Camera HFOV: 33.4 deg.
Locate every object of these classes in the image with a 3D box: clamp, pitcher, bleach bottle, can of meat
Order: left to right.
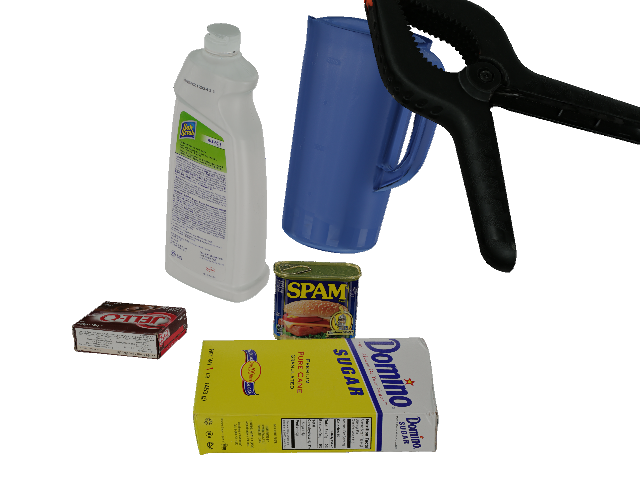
[{"bbox_3d":[-0.089,-0.071,0.971,0.103,0.251,0.068,20,34,20],"label":"bleach bottle"},{"bbox_3d":[-0.006,0.072,1.248,0.102,0.084,0.057,2,15,-3],"label":"can of meat"},{"bbox_3d":[0.038,-0.111,1.137,0.145,0.243,0.149,9,17,-5],"label":"pitcher"},{"bbox_3d":[0.098,-0.088,0.684,0.164,0.210,0.036,-45,-9,-27],"label":"clamp"}]

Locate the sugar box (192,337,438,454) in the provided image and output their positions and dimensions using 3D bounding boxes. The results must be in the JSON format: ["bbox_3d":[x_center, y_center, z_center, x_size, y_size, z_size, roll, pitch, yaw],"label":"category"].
[{"bbox_3d":[-0.004,0.115,0.802,0.176,0.048,0.093,-3,32,1],"label":"sugar box"}]

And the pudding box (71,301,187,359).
[{"bbox_3d":[-0.230,0.108,1.295,0.114,0.039,0.090,2,15,15],"label":"pudding box"}]
